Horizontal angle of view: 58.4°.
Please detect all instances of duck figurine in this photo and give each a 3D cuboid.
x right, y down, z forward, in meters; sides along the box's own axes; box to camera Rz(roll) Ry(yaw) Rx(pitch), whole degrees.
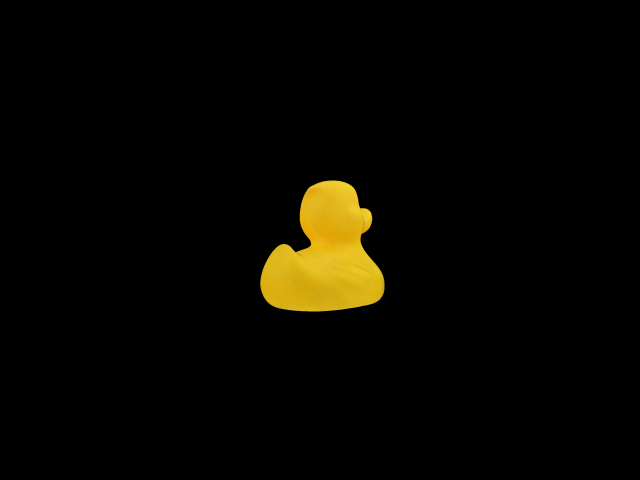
[{"bbox_3d":[0.004,0.001,0.400,0.077,0.086,0.105,4,6,40],"label":"duck figurine"}]
